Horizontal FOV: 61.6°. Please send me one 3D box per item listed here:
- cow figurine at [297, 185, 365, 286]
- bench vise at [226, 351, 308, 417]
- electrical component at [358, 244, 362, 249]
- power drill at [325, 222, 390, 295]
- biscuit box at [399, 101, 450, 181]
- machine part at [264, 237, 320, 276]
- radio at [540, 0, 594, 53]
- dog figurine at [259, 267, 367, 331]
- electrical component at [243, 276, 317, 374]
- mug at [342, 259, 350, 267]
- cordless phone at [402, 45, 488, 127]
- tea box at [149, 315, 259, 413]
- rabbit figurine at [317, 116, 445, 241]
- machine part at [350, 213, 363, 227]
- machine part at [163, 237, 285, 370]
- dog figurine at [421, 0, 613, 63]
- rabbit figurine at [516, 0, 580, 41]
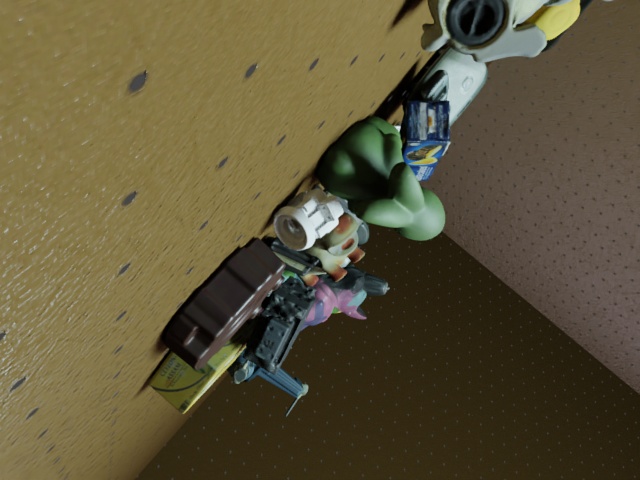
[{"bbox_3d":[-0.002,-0.002,0.792,0.085,0.127,0.195,-47,-170,-23],"label":"cow figurine"},{"bbox_3d":[-0.120,0.268,1.146,0.129,0.240,0.224,-53,-168,-6],"label":"bench vise"},{"bbox_3d":[0.034,-0.025,1.083,0.075,0.119,0.047,-24,150,26],"label":"electrical component"},{"bbox_3d":[0.061,0.044,1.253,0.085,0.232,0.207,79,22,-44],"label":"power drill"},{"bbox_3d":[0.149,-0.141,0.808,0.202,0.059,0.062,70,21,-80],"label":"biscuit box"},{"bbox_3d":[-0.055,0.030,0.758,0.139,0.084,0.039,142,-34,-67],"label":"machine part"},{"bbox_3d":[0.337,-0.380,0.752,0.073,0.131,0.229,-50,177,-20],"label":"radio"},{"bbox_3d":[-0.017,0.120,0.965,0.219,0.109,0.191,12,124,-44],"label":"dog figurine"},{"bbox_3d":[-0.058,0.125,0.786,0.134,0.058,0.114,-46,160,-74],"label":"electrical component"},{"bbox_3d":[0.015,0.022,1.139,0.081,0.107,0.109,-52,178,9],"label":"mug"},{"bbox_3d":[0.187,-0.240,0.799,0.146,0.089,0.184,-50,172,5],"label":"cordless phone"},{"bbox_3d":[-0.159,0.161,0.783,0.098,0.068,0.169,-52,177,19],"label":"tea box"},{"bbox_3d":[0.091,-0.068,0.674,0.121,0.170,0.159,-51,176,11],"label":"rabbit figurine"},{"bbox_3d":[0.003,-0.001,1.014,0.243,0.079,0.079,-51,176,9],"label":"machine part"},{"bbox_3d":[-0.112,0.079,0.651,0.179,0.056,0.179,-49,175,-5],"label":"machine part"},{"bbox_3d":[0.170,-0.250,0.501,0.172,0.121,0.191,-17,-153,19],"label":"dog figurine"},{"bbox_3d":[0.283,-0.339,0.644,0.173,0.122,0.162,-52,180,23],"label":"rabbit figurine"}]
